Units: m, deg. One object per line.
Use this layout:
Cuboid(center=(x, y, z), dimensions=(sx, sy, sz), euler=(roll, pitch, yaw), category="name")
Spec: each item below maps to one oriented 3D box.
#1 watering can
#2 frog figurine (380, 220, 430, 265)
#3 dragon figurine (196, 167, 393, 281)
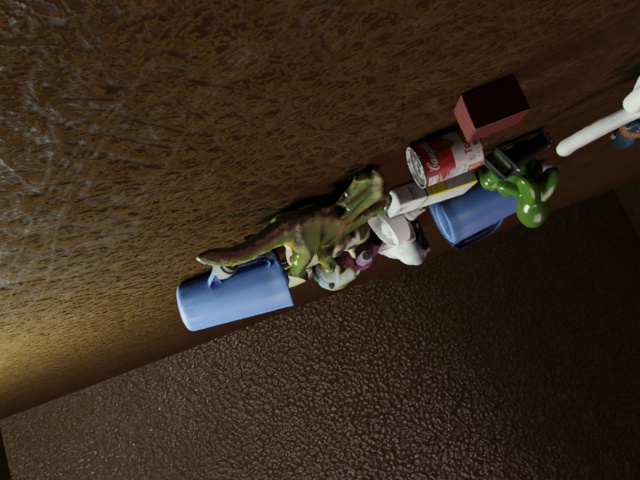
Cuboid(center=(0.579, -0.247, 0.856), dimensions=(0.226, 0.105, 0.342), euler=(-16, 168, -28), category="watering can")
Cuboid(center=(0.245, 0.024, 1.576), dimensions=(0.158, 0.126, 0.135), euler=(-17, 138, 26), category="frog figurine")
Cuboid(center=(0.003, -0.044, 0.867), dimensions=(0.239, 0.123, 0.411), euler=(-46, 161, 24), category="dragon figurine")
